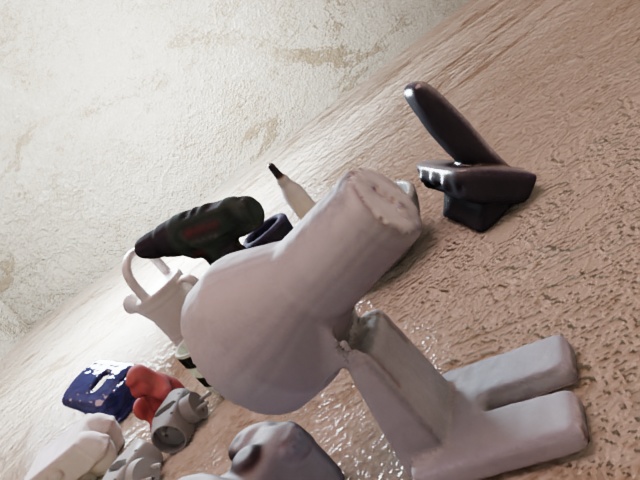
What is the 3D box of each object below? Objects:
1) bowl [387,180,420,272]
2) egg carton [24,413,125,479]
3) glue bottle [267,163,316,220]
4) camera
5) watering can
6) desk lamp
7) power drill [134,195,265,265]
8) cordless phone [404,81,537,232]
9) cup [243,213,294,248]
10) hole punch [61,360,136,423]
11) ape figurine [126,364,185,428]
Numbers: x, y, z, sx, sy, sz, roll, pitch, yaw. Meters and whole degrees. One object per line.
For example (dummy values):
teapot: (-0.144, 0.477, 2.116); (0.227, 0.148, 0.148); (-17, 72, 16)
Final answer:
bowl: (0.070, 0.000, 0.749); (0.167, 0.075, 0.167); (-35, 17, 13)
egg carton: (-0.352, 0.319, 0.814); (0.150, 0.069, 0.107); (-39, 16, 0)
glue bottle: (-0.029, -0.058, 0.936); (0.037, 0.173, 0.078); (-39, 17, 0)
camera: (-0.076, 0.214, 0.446); (0.136, 0.101, 0.143); (-23, 23, 43)
watering can: (-0.286, 0.100, 1.033); (0.172, 0.194, 0.101); (-35, 17, 11)
desk lamp: (0.036, 0.066, 0.399); (0.203, 0.214, 0.118); (-30, 19, 28)
power drill: (-0.156, 0.035, 0.900); (0.229, 0.209, 0.075); (-30, 19, 27)
cordless phone: (0.152, -0.112, 0.672); (0.094, 0.185, 0.147); (-41, 17, -6)
cup: (-0.076, 0.018, 0.976); (0.092, 0.095, 0.117); (-48, 19, -27)
hole punch: (-0.359, 0.252, 0.967); (0.101, 0.091, 0.109); (-27, 21, 36)
ape figurine: (-0.236, 0.214, 0.805); (0.077, 0.092, 0.076); (-21, 24, 45)
